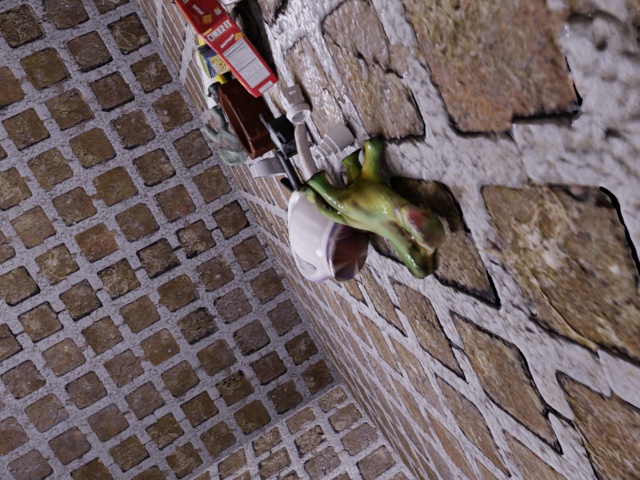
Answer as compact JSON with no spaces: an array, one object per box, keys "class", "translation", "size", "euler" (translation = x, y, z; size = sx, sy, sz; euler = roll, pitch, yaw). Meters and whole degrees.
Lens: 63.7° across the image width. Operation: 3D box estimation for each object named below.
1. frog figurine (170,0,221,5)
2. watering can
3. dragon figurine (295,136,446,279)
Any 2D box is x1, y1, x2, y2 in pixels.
[{"class":"frog figurine","translation":[-0.262,-0.559,1.148],"size":[0.139,0.121,0.159],"euler":[47,-159,22]},{"class":"watering can","translation":[0.003,-0.054,1.079],"size":[0.227,0.105,0.341],"euler":[28,125,45]},{"class":"dragon figurine","translation":[0.085,-0.026,0.837],"size":[0.243,0.123,0.408],"euler":[52,170,-1]}]
